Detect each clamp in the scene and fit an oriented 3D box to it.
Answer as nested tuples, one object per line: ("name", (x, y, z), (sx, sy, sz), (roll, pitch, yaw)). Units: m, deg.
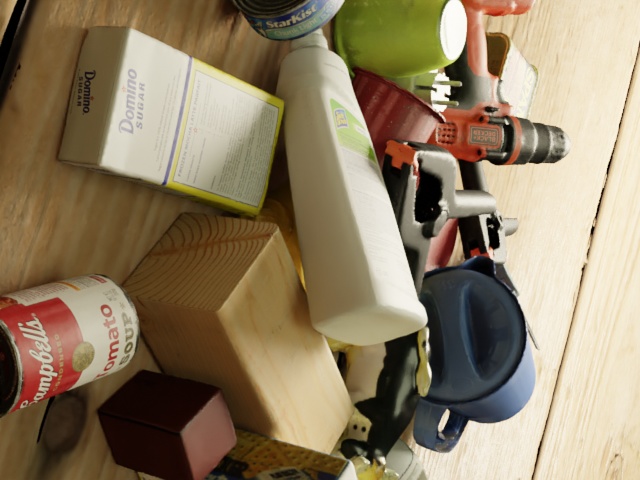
("clamp", (0.097, -0.027, 0.928), (0.164, 0.036, 0.210), (-50, 149, -21))
("clamp", (0.169, -0.030, 1.121), (0.120, 0.039, 0.171), (56, 24, -11))

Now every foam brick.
("foam brick", (-0.107, 0.132, 0.755), (0.052, 0.078, 0.051), (-43, 130, -44))

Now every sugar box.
("sugar box", (-0.098, -0.078, 0.746), (0.176, 0.048, 0.093), (18, 83, -54))

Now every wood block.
("wood block", (-0.056, 0.087, 0.811), (0.090, 0.091, 0.206), (-56, 140, -35))

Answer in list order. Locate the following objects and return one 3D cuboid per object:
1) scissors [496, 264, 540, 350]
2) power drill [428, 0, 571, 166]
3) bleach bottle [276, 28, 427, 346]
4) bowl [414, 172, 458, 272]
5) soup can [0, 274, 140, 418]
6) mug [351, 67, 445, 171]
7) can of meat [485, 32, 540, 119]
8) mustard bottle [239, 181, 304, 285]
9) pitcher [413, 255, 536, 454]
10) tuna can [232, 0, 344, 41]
("scissors", (0.200, 0.036, 1.169), (0.202, 0.016, 0.096), (-96, 160, -67))
("power drill", (0.179, -0.169, 1.076), (0.184, 0.057, 0.187), (2, 90, -26))
("bleach bottle", (0.015, -0.050, 0.831), (0.102, 0.068, 0.251), (25, 49, -58))
("bowl", (0.092, -0.012, 1.049), (0.161, 0.055, 0.162), (-20, 114, -54))
("soup can", (-0.168, 0.062, 0.651), (0.102, 0.069, 0.068), (-17, 112, -55))
("mug", (0.046, -0.092, 0.931), (0.081, 0.093, 0.117), (-60, -169, 1))
("can of meat", (0.191, -0.165, 1.163), (0.083, 0.058, 0.102), (32, 71, -53))
("mustard bottle", (-0.006, 0.001, 0.895), (0.191, 0.058, 0.096), (21, 77, -57))
("pitcher", (0.152, 0.129, 1.088), (0.145, 0.149, 0.242), (64, 7, 23))
("tuna can", (-0.023, -0.191, 0.796), (0.033, 0.086, 0.086), (49, 57, -53))
